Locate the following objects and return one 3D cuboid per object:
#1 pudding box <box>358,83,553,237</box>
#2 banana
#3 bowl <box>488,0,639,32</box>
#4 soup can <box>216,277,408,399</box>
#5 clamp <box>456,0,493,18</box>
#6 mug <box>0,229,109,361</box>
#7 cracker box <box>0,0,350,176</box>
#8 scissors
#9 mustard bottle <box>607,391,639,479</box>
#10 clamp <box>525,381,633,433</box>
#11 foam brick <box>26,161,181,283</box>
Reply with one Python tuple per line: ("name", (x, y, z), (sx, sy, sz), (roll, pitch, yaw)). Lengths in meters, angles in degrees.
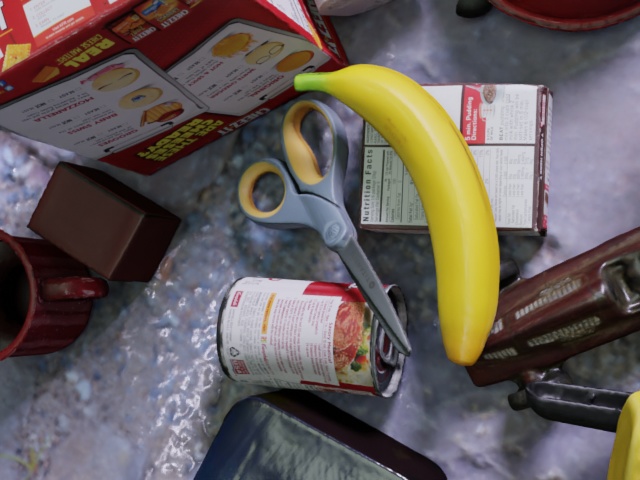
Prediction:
("pudding box", (0.081, -0.048, 0.644), (0.114, 0.039, 0.090), (2, 89, 23))
("banana", (0.060, -0.028, 0.611), (0.070, 0.037, 0.198), (-34, 77, 22))
("bowl", (0.144, -0.198, 0.589), (0.162, 0.055, 0.162), (2, 101, 11))
("soup can", (-0.004, 0.058, 0.654), (0.102, 0.068, 0.068), (3, 88, 21))
("clamp", (0.142, -0.251, 0.632), (0.210, 0.036, 0.164), (-27, 85, 17))
("mug", (-0.197, 0.036, 0.719), (0.117, 0.081, 0.093), (-9, 83, 20))
("cracker box", (-0.098, -0.116, 0.622), (0.164, 0.213, 0.072), (-25, 77, 17))
("scissors", (-0.004, 0.001, 0.647), (0.096, 0.016, 0.202), (-33, 52, 28))
("mustard bottle", (0.241, 0.125, 0.517), (0.192, 0.058, 0.096), (5, 125, 8))
("clamp", (0.199, 0.095, 0.569), (0.171, 0.039, 0.120), (46, 117, -2))
("foam brick", (-0.144, -0.011, 0.719), (0.078, 0.053, 0.051), (30, 97, 21))
